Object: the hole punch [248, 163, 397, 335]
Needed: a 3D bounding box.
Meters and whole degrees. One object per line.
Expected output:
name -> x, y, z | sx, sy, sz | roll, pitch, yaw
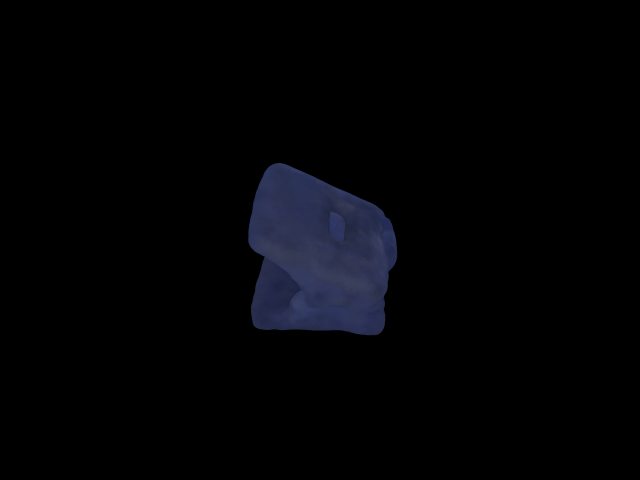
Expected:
hole punch -> 0.004, 0.001, 0.400 | 0.101, 0.091, 0.108 | 2, 36, 3
